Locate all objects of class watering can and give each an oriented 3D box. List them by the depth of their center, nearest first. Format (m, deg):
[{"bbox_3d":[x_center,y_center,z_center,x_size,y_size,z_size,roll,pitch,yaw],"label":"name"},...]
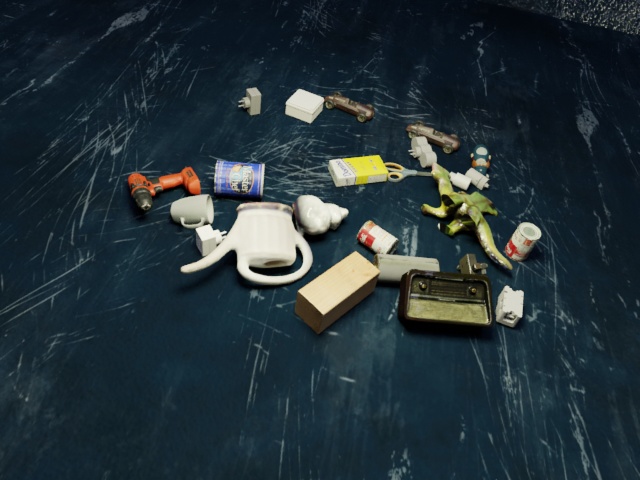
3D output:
[{"bbox_3d":[-0.180,0.004,1.332,0.347,0.102,0.228,5,65,-25],"label":"watering can"}]

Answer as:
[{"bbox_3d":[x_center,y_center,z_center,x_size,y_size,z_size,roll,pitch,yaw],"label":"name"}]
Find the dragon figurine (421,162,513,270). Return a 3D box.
[{"bbox_3d":[0.473,-0.088,1.586,0.245,0.119,0.415,-25,64,-40],"label":"dragon figurine"}]

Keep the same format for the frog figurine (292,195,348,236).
[{"bbox_3d":[0.004,-0.074,1.466,0.160,0.120,0.140,-12,30,-6],"label":"frog figurine"}]
